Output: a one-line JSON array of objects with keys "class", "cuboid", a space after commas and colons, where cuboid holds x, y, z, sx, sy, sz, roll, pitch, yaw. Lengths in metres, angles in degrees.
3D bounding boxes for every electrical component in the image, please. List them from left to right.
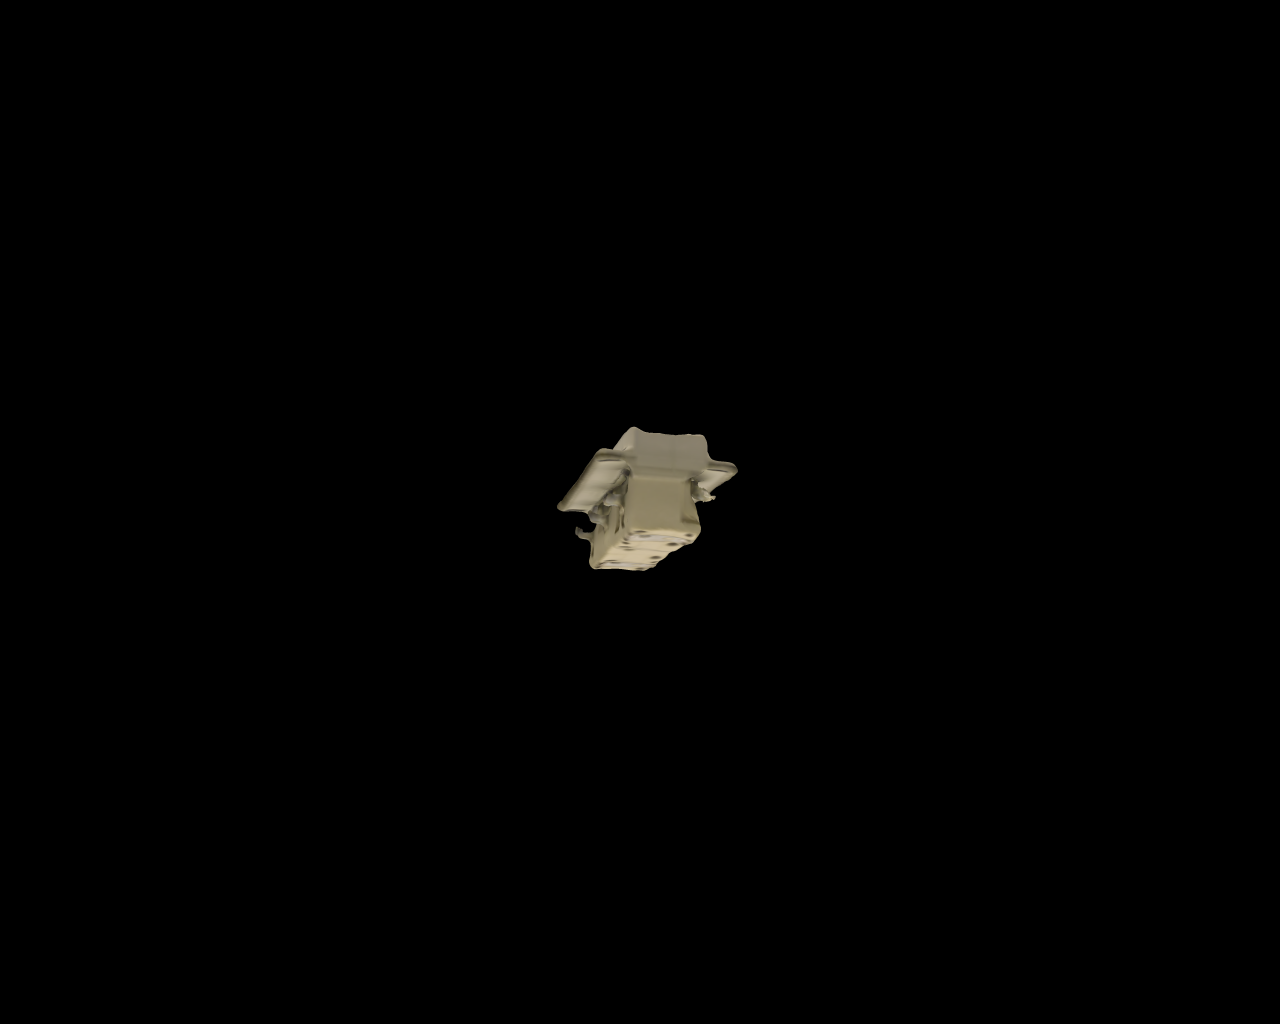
[{"class": "electrical component", "cuboid": [0.001, -0.003, 0.650, 0.079, 0.063, 0.121, 4, -14, -15]}]
